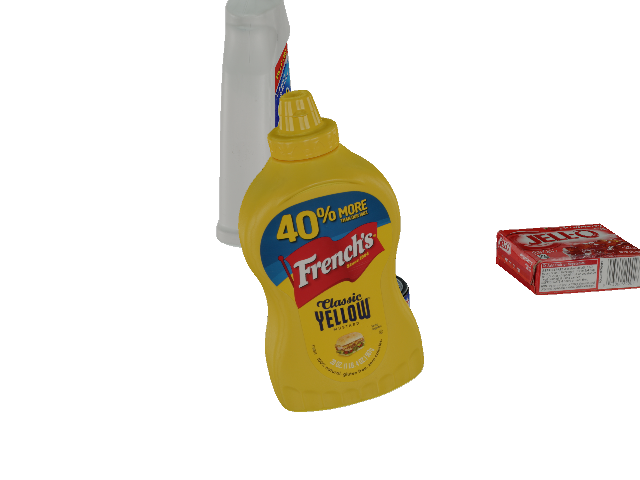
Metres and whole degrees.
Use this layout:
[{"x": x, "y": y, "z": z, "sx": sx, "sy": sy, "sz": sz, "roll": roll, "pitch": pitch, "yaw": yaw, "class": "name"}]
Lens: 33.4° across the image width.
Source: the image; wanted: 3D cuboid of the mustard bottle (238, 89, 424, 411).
[{"x": 0.002, "y": 0.004, "z": 0.638, "sx": 0.096, "sy": 0.191, "sz": 0.058, "roll": -14, "pitch": 22, "yaw": -8, "class": "mustard bottle"}]

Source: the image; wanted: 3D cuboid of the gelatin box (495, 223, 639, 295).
[{"x": 0.185, "y": 0.012, "z": 0.796, "sx": 0.089, "sy": 0.030, "sz": 0.073, "roll": -3, "pitch": 19, "yaw": -12, "class": "gelatin box"}]

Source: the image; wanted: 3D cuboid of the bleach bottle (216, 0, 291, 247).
[{"x": -0.060, "y": -0.125, "z": 0.985, "sx": 0.068, "sy": 0.251, "sz": 0.102, "roll": 6, "pitch": 27, "yaw": 14, "class": "bleach bottle"}]

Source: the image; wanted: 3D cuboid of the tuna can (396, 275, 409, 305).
[{"x": 0.036, "y": 0.056, "z": 0.940, "sx": 0.086, "sy": 0.034, "sz": 0.086, "roll": -2, "pitch": 21, "yaw": 1, "class": "tuna can"}]
